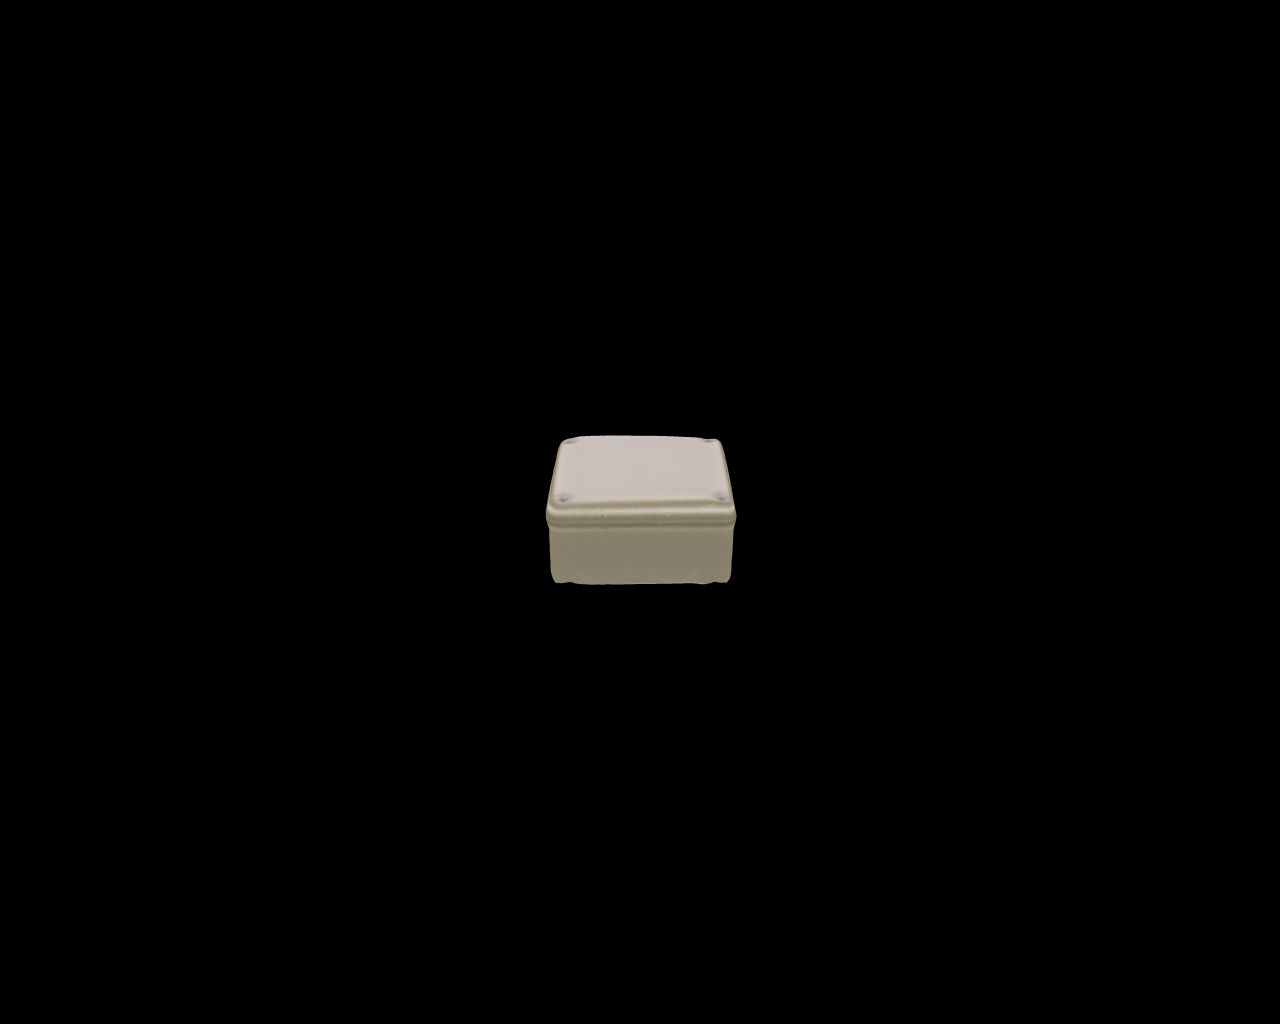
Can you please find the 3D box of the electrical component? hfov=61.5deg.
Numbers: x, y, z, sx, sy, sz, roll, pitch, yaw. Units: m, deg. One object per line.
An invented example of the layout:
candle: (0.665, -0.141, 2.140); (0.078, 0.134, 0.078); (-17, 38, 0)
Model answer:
electrical component: (0.001, -0.003, 0.650); (0.109, 0.056, 0.109); (0, 25, 0)
